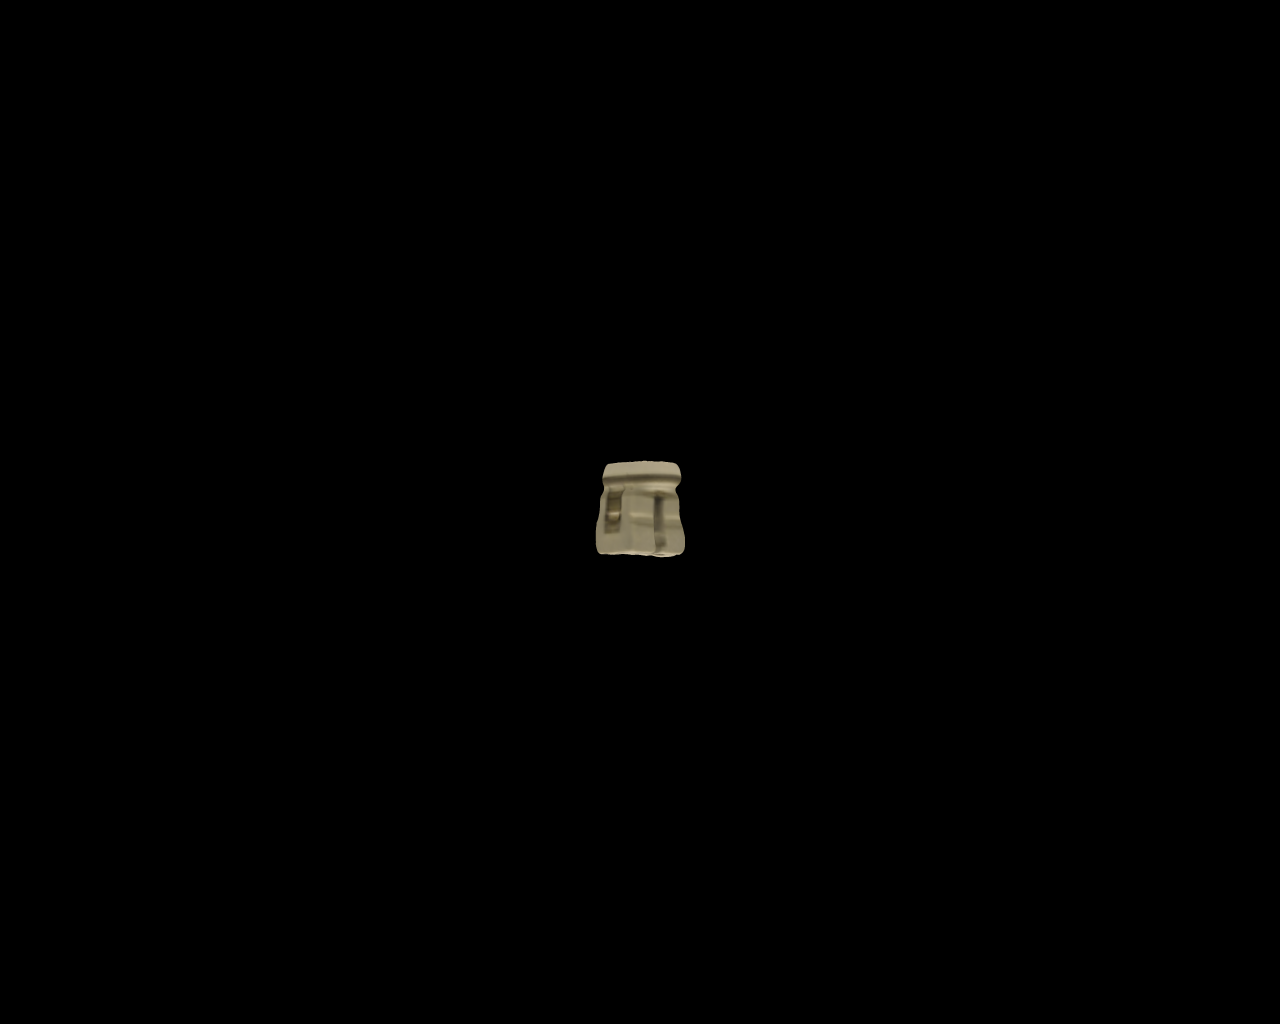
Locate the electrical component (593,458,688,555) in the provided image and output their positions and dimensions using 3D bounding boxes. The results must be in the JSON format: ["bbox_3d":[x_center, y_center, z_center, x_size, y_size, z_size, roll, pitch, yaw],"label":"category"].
[{"bbox_3d":[0.001,-0.003,0.650,0.066,0.055,0.048,4,-6,-43],"label":"electrical component"}]
